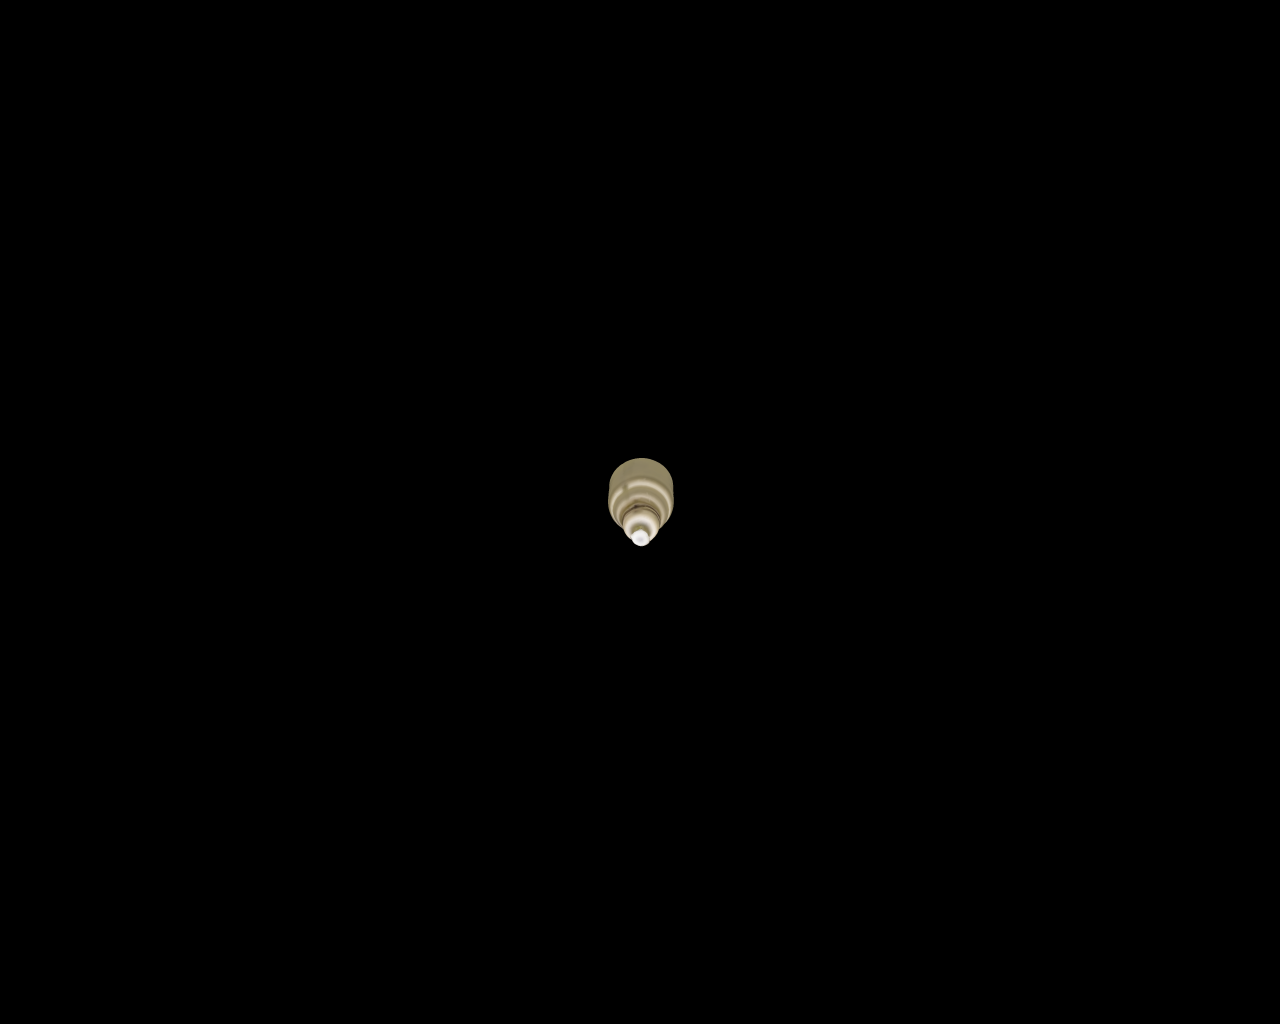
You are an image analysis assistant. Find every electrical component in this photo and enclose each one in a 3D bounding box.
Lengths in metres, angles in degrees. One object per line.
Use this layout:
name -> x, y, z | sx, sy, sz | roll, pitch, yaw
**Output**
electrical component -> 0.001, -0.003, 0.650 | 0.040, 0.040, 0.078 | 0, 28, 0
